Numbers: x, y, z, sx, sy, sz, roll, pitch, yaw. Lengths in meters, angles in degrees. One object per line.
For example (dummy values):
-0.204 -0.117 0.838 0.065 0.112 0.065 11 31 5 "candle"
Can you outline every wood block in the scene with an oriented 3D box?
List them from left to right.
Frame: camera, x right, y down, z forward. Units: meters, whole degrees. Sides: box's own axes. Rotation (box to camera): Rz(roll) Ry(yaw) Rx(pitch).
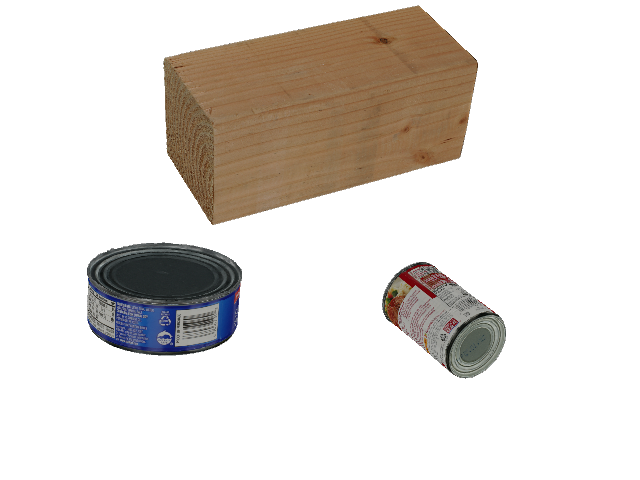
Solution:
-0.001 -0.095 0.777 0.205 0.090 0.091 -16 46 -22 "wood block"

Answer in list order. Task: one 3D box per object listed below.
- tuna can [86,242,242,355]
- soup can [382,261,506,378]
-0.087 0.032 0.598 0.086 0.034 0.086 5 20 -2 "tuna can"
0.113 0.072 0.978 0.068 0.068 0.102 0 25 -35 "soup can"
